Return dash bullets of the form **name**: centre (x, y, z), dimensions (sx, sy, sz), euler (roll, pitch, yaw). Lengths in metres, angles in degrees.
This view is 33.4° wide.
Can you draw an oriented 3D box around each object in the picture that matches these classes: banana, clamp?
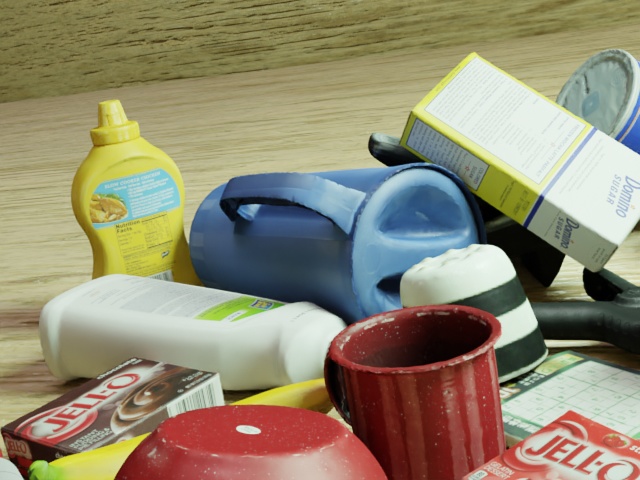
- **banana**: centre (-0.078, 0.120, 0.602), dimensions (0.197, 0.037, 0.070), euler (-13, -13, -37)
- **clamp**: centre (0.214, 0.048, 0.720), dimensions (0.172, 0.039, 0.120), euler (8, 27, 41)

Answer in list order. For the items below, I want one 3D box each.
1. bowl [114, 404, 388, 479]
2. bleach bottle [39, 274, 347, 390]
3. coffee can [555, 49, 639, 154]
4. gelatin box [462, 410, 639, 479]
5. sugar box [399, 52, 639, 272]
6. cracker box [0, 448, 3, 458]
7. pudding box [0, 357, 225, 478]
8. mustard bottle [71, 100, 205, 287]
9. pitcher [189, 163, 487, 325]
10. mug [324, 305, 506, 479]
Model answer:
- **bowl**: centre (-0.032, 0.117, 0.513), dimensions (0.162, 0.055, 0.162), euler (1, 6, 0)
- **bleach bottle**: centre (-0.079, 0.072, 0.763), dimensions (0.251, 0.068, 0.102), euler (4, 20, 35)
- **coffee can**: centre (0.287, -0.090, 0.935), dimensions (0.140, 0.103, 0.103), euler (24, 1, -24)
- **gelatin box**: centre (0.121, 0.119, 0.501), dimensions (0.073, 0.030, 0.089), euler (-27, 21, -20)
- **sugar box**: centre (0.157, -0.060, 0.789), dimensions (0.176, 0.048, 0.093), euler (37, 56, 11)
- **cracker box**: centre (-0.287, 0.107, 0.565), dimensions (0.072, 0.164, 0.213), euler (6, 21, 39)
- **pudding box**: centre (-0.128, 0.116, 0.673), dimensions (0.090, 0.039, 0.113), euler (5, 21, 42)
- **mustard bottle**: centre (-0.161, -0.024, 0.913), dimensions (0.096, 0.191, 0.058), euler (-16, 16, -24)
- **pitcher**: centre (-0.005, 0.001, 0.833), dimensions (0.144, 0.149, 0.243), euler (-24, 17, -35)
- **mug**: centre (0.048, 0.088, 0.585), dimensions (0.117, 0.081, 0.093), euler (5, 21, 42)
